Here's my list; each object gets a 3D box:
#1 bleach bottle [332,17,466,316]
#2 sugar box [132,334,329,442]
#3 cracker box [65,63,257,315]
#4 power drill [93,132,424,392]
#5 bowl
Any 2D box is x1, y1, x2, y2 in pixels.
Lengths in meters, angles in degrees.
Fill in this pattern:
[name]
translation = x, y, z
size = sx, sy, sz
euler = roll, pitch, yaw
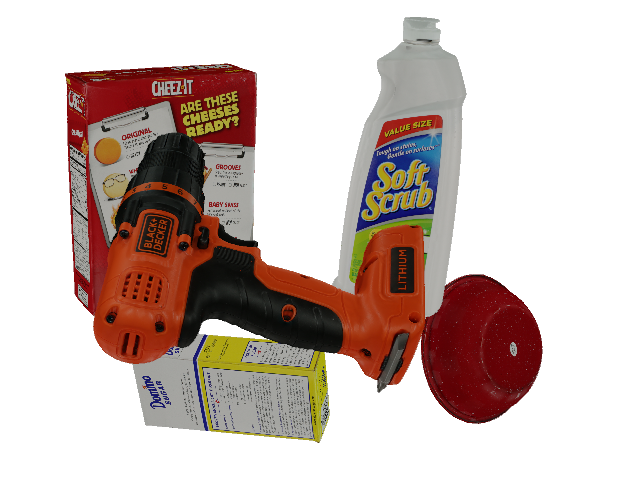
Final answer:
[bleach bottle]
translation = 0.068, -0.064, 0.916
size = 0.103, 0.251, 0.068
euler = 7, 18, 13
[sugar box]
translation = -0.083, 0.136, 1.001
size = 0.176, 0.093, 0.048
euler = 5, 35, 14
[cracker box]
translation = -0.146, -0.050, 0.987
size = 0.163, 0.214, 0.072
euler = -9, 20, -29
[power drill]
translation = -0.033, 0.011, 0.646
size = 0.187, 0.057, 0.184
euler = 11, 43, -5
[bowl]
translation = 0.185, 0.115, 1.135
size = 0.161, 0.162, 0.055
euler = 0, -4, -36
